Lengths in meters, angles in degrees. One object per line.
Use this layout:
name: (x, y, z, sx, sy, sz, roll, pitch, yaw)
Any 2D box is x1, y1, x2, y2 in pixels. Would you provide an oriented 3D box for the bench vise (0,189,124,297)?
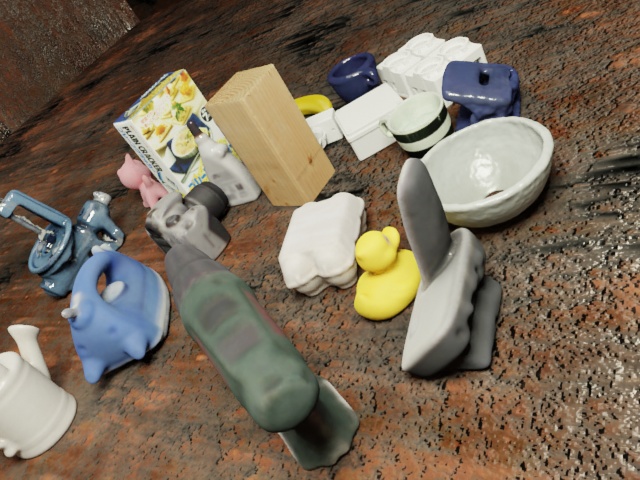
bench vise: (-0.500, -0.030, 1.083, 0.121, 0.220, 0.207, -9, 41, 32)

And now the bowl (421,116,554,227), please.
bowl: (0.199, -0.069, 0.684, 0.167, 0.075, 0.167, -22, 35, 17)

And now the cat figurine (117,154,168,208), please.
cat figurine: (-0.367, -0.122, 1.182, 0.067, 0.118, 0.127, -43, 35, -15)

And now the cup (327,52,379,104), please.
cup: (0.079, -0.271, 1.022, 0.092, 0.095, 0.117, -42, 35, -13)

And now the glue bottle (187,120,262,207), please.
glue bottle: (-0.174, -0.135, 0.988, 0.078, 0.174, 0.037, -11, 40, 30)

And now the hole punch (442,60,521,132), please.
hole punch: (0.234, -0.217, 0.828, 0.100, 0.091, 0.109, -12, 39, 29)

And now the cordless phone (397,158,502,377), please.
cordless phone: (0.100, 0.028, 0.544, 0.094, 0.185, 0.147, -11, 39, 30)

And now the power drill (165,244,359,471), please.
power drill: (-0.054, 0.115, 0.540, 0.076, 0.209, 0.228, -40, 34, -10)

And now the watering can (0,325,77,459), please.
watering can: (-0.430, 0.194, 0.766, 0.101, 0.195, 0.172, -28, 34, 8)

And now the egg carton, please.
egg carton: (0.007, 0.003, 0.758, 0.107, 0.070, 0.150, -16, 37, 25)

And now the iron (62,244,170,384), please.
iron: (-0.312, 0.080, 0.860, 0.118, 0.142, 0.258, -28, 34, 8)

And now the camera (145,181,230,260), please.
camera: (-0.214, -0.042, 0.969, 0.142, 0.101, 0.137, 7, 50, 44)

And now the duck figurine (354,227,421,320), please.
duck figurine: (0.067, 0.032, 0.655, 0.077, 0.086, 0.105, 8, 51, 45)
